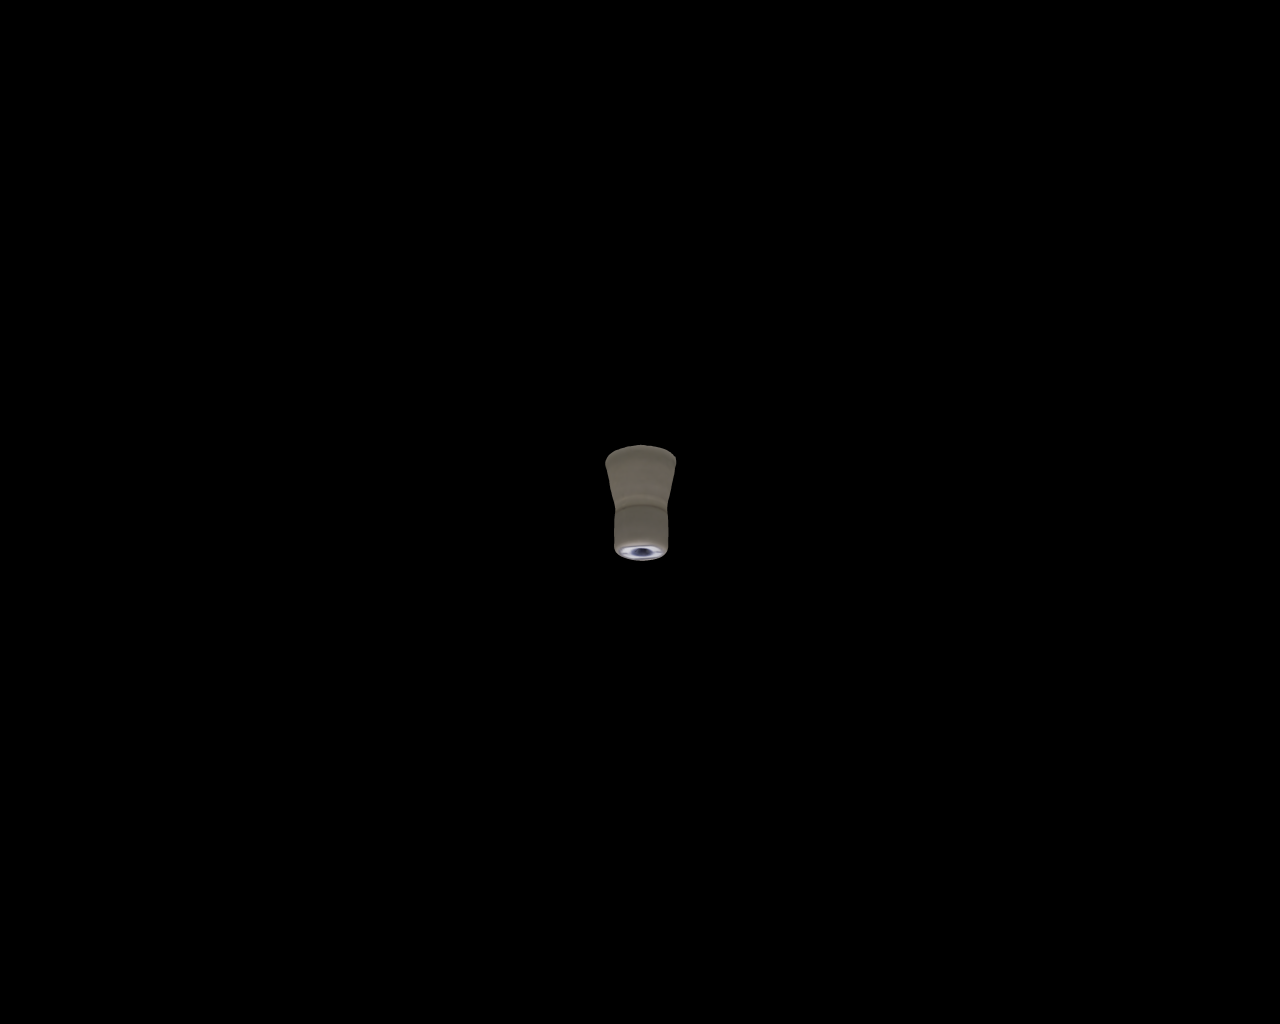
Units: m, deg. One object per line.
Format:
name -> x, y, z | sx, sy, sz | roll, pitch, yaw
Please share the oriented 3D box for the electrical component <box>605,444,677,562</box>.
electrical component -> 0.001, -0.003, 0.650 | 0.044, 0.065, 0.044 | 0, -23, 0
